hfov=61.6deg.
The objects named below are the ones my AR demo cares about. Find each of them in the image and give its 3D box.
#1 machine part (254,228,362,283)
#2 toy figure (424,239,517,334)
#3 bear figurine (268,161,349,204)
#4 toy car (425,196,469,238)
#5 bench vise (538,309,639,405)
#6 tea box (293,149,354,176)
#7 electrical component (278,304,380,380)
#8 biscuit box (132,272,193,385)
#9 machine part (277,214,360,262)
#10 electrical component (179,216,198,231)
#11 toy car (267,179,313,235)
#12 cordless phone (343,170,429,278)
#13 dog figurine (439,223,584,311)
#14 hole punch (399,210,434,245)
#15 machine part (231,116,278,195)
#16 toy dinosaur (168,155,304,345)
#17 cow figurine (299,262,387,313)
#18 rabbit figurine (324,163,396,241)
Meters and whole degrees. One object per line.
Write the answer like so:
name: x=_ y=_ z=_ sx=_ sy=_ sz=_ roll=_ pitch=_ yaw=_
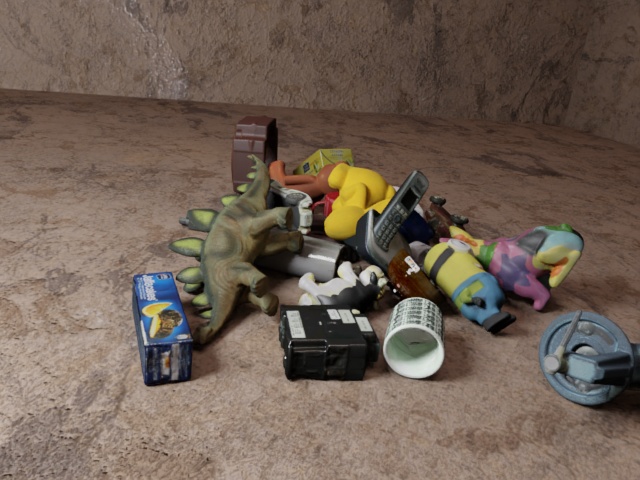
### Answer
machine part: x=-0.039 y=0.028 z=0.979 sx=0.243 sy=0.079 sz=0.079 roll=13 pitch=23 yaw=16
toy figure: x=0.243 y=0.074 z=0.891 sx=0.089 sy=0.082 sz=0.180 roll=-25 pitch=54 yaw=-3
bear figurine: x=-0.014 y=-0.142 z=1.281 sx=0.196 sy=0.120 sz=0.132 roll=-24 pitch=46 yaw=13
toy car: x=0.271 y=-0.036 z=1.202 sx=0.053 sy=0.089 sz=0.202 roll=6 pitch=22 yaw=-12
bench vise: x=0.366 y=0.158 z=0.674 sx=0.240 sy=0.128 sz=0.224 roll=10 pitch=6 yaw=-42
tea box: x=0.008 y=-0.181 z=1.421 sx=0.098 sy=0.068 sz=0.170 roll=-6 pitch=-10 yaw=-30
electrical component: x=0.013 y=0.138 z=0.740 sx=0.134 sy=0.058 sz=0.115 roll=3 pitch=23 yaw=-10
biscuit box: x=-0.220 y=0.112 z=0.738 sx=0.059 sy=0.062 sz=0.203 roll=-2 pitch=23 yaw=-23
machine part: x=-0.002 y=-0.003 z=1.095 sx=0.179 sy=0.056 sz=0.179 roll=6 pitch=22 yaw=-2
electrical component: x=-0.254 y=-0.040 z=1.164 sx=0.094 sy=0.021 sz=0.063 roll=9 pitch=21 yaw=10
toy car: x=-0.075 y=-0.070 z=1.060 sx=0.056 sy=0.073 sz=0.202 roll=-12 pitch=27 yaw=-36
cordless phone: x=0.147 y=-0.025 z=0.971 sx=0.146 sy=0.184 sz=0.089 roll=39 pitch=-3 yaw=-37
dog figurine: x=0.333 y=0.021 z=0.974 sx=0.219 sy=0.191 sz=0.108 roll=29 pitch=34 yaw=14
hole punch: x=0.179 y=-0.022 z=1.151 sx=0.116 sy=0.092 sz=0.142 roll=22 pitch=23 yaw=27
machine part: x=-0.164 y=-0.207 z=1.368 sx=0.087 sy=0.200 sz=0.201 roll=5 pitch=22 yaw=2
toy dinosaur: x=-0.135 y=-0.009 z=0.905 sx=0.199 sy=0.104 sz=0.471 roll=3 pitch=41 yaw=15
cow figurine: x=0.055 y=0.087 z=0.866 sx=0.167 sy=0.068 sz=0.098 roll=-13 pitch=34 yaw=-33
rabbit figurine: x=0.075 y=-0.051 z=1.052 sx=0.163 sy=0.121 sz=0.173 roll=20 pitch=41 yaw=16
